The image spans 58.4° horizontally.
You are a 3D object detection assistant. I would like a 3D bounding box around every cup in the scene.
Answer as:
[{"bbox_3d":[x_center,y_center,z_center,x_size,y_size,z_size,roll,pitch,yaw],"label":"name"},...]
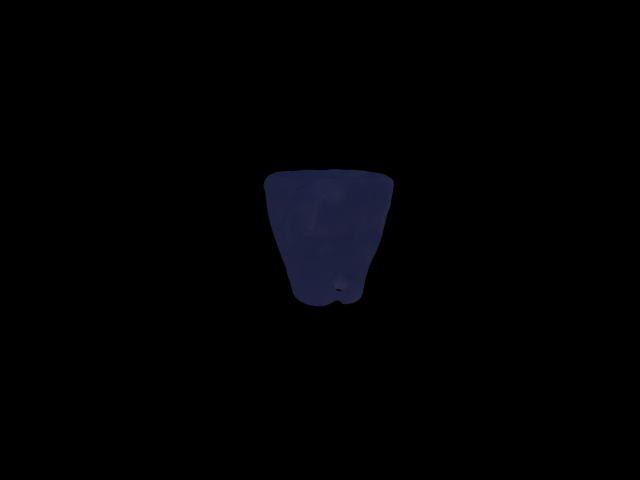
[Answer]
[{"bbox_3d":[0.004,0.001,0.400,0.091,0.095,0.118,2,12,12],"label":"cup"}]
